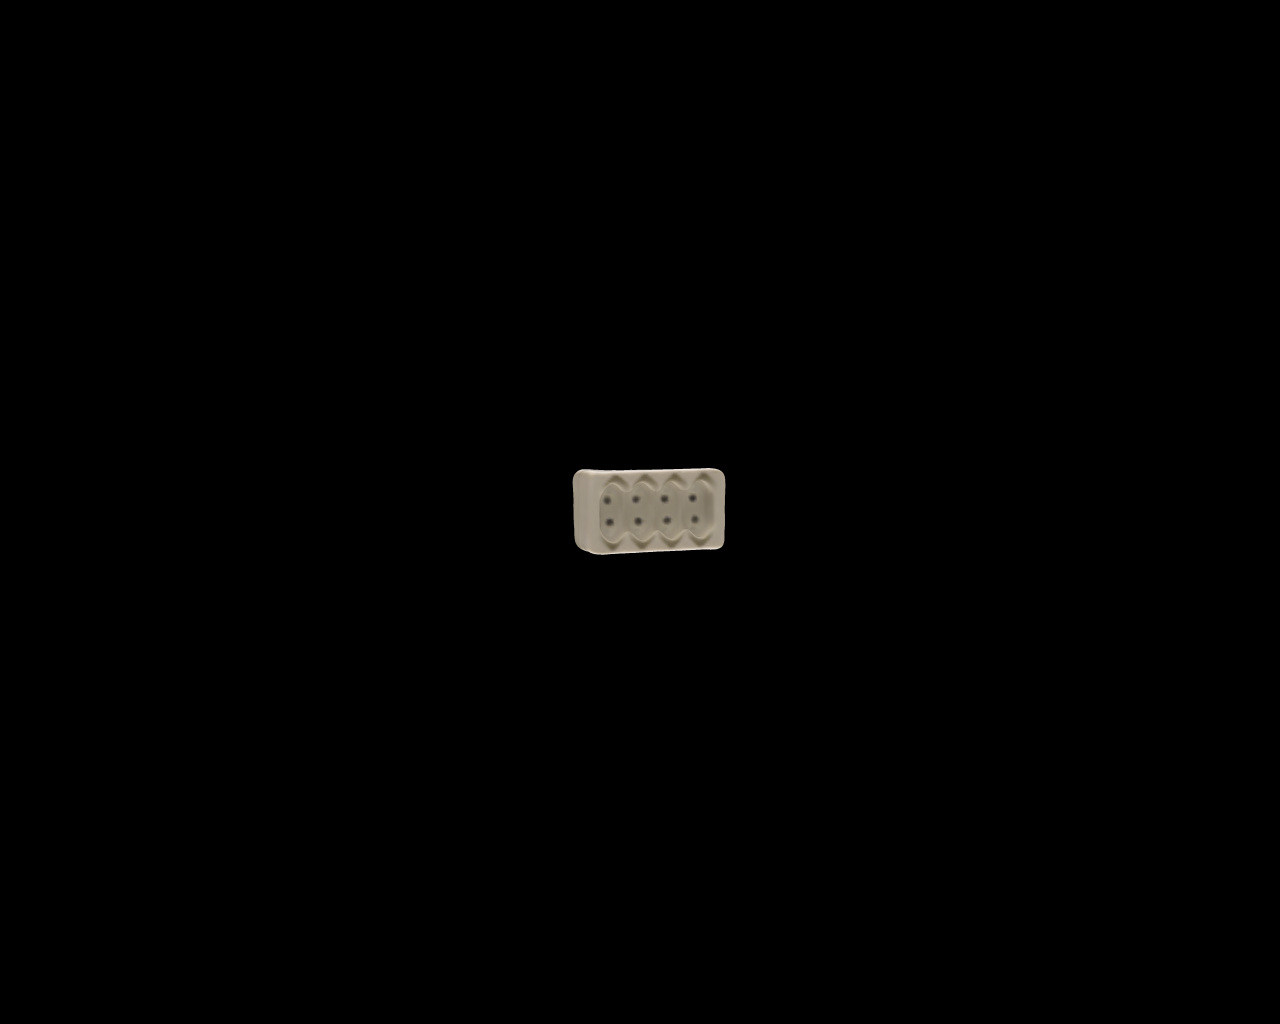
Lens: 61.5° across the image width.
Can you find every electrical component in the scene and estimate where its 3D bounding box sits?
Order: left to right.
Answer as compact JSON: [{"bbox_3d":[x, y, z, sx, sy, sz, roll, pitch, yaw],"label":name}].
[{"bbox_3d":[0.001,-0.003,0.650,0.083,0.047,0.076,-1,4,-15],"label":"electrical component"}]
